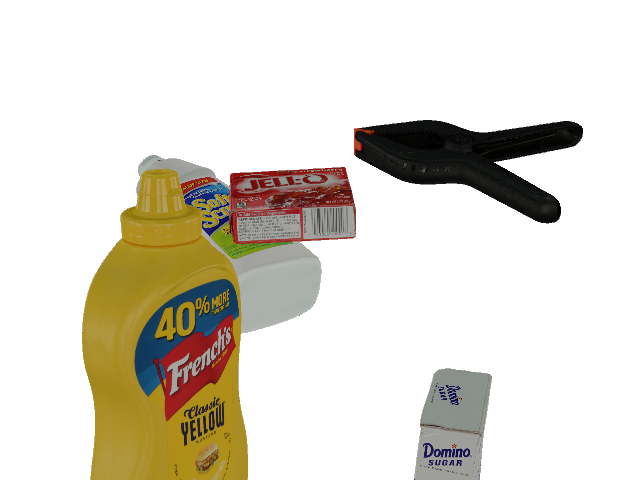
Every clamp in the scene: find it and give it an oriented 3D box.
[{"bbox_3d":[0.135,-0.081,0.977,0.210,0.036,0.164,13,34,22],"label":"clamp"}]

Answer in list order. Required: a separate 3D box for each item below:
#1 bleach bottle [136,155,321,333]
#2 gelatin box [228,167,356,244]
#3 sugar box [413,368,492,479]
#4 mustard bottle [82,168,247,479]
[{"bbox_3d":[-0.107,-0.012,0.987,0.102,0.068,0.251,-14,36,-33],"label":"bleach bottle"},{"bbox_3d":[-0.022,-0.027,0.772,0.089,0.030,0.073,-3,25,-3],"label":"gelatin box"},{"bbox_3d":[0.082,0.184,0.721,0.048,0.176,0.093,6,17,11],"label":"sugar box"},{"bbox_3d":[-0.080,0.058,0.557,0.058,0.192,0.096,11,19,36],"label":"mustard bottle"}]
